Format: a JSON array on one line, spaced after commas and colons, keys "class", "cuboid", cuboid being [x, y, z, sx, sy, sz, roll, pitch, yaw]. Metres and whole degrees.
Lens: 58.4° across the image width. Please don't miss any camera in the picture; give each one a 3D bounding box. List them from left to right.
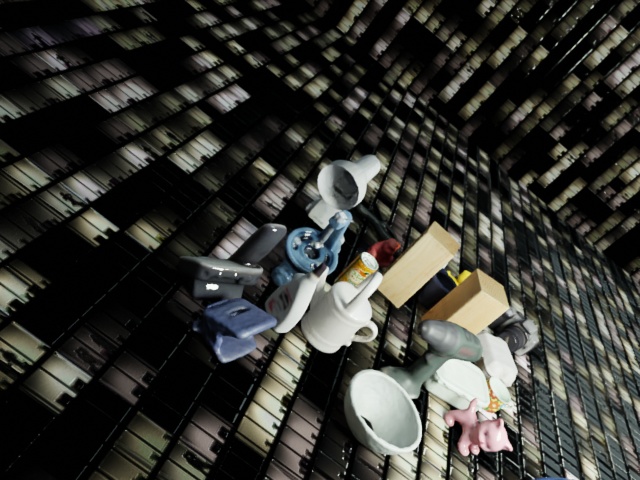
[{"class": "camera", "cuboid": [0.557, 0.263, 1.653, 0.137, 0.100, 0.143, -7, 55, -53]}]

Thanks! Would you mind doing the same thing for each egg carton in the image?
[{"class": "egg carton", "cuboid": [0.450, 0.311, 1.497, 0.107, 0.069, 0.150, 26, 33, -26]}]

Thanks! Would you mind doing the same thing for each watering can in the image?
[{"class": "watering can", "cuboid": [0.048, 0.127, 1.141, 0.173, 0.193, 0.101, 31, 31, -17]}]

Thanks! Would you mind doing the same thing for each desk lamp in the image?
[{"class": "desk lamp", "cuboid": [0.057, -0.125, 1.460, 0.118, 0.213, 0.204, 45, 30, 6]}]

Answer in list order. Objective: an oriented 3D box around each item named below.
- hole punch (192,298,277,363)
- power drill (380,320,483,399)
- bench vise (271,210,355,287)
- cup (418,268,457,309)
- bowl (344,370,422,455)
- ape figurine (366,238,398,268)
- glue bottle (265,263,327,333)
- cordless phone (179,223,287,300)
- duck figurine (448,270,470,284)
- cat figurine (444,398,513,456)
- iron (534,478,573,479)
[{"class": "hole punch", "cuboid": [-0.147, 0.143, 0.994, 0.101, 0.091, 0.109, 51, 31, 16]}, {"class": "power drill", "cuboid": [0.224, 0.243, 1.182, 0.230, 0.208, 0.075, 13, 41, -41]}, {"class": "bench vise", "cuboid": [0.002, -0.003, 1.230, 0.121, 0.219, 0.207, 38, 30, -6]}, {"class": "cup", "cuboid": [0.309, 0.132, 1.539, 0.092, 0.094, 0.118, 35, 30, -11]}, {"class": "bowl", "cuboid": [0.103, 0.330, 1.061, 0.168, 0.074, 0.167, 30, 32, -20]}, {"class": "ape figurine", "cuboid": [0.167, 0.031, 1.507, 0.078, 0.092, 0.076, 31, 31, -17]}, {"class": "glue bottle", "cuboid": [-0.041, 0.100, 1.092, 0.037, 0.173, 0.078, 8, 43, -44]}, {"class": "cordless phone", "cuboid": [-0.156, 0.023, 1.046, 0.148, 0.184, 0.094, 5, 46, -46]}, {"class": "duck figurine", "cuboid": [0.409, 0.123, 1.677, 0.104, 0.086, 0.078, 45, 30, 6]}, {"class": "cat figurine", "cuboid": [0.342, 0.398, 1.209, 0.067, 0.117, 0.127, 13, 40, -40]}, {"class": "iron", "cuboid": [0.435, 0.524, 1.129, 0.259, 0.141, 0.118, 10, 42, -43]}]
